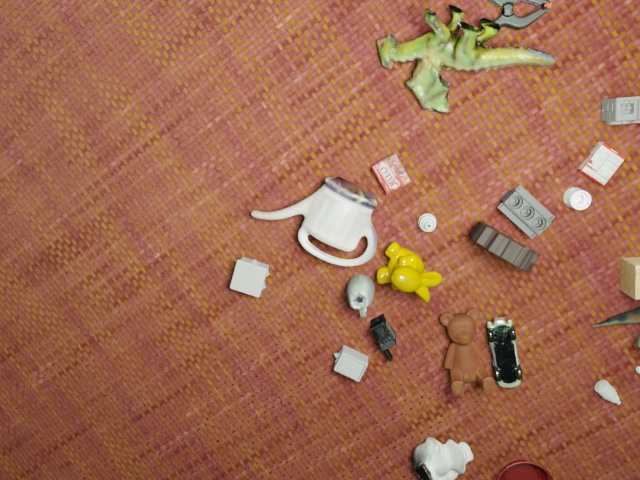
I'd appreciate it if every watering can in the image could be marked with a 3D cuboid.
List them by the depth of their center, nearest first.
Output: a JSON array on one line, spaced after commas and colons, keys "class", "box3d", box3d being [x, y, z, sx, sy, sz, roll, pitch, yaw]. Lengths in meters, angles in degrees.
[{"class": "watering can", "box3d": [0.004, -0.069, 1.371, 0.348, 0.105, 0.222, 27, 102, 2]}]

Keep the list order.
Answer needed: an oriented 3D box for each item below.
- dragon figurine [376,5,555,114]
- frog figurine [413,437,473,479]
[{"class": "dragon figurine", "box3d": [0.329, -0.426, 1.271, 0.411, 0.125, 0.237, 28, 129, 7]}, {"class": "frog figurine", "box3d": [0.349, 0.623, 1.474, 0.161, 0.121, 0.138, -33, 87, -24]}]
